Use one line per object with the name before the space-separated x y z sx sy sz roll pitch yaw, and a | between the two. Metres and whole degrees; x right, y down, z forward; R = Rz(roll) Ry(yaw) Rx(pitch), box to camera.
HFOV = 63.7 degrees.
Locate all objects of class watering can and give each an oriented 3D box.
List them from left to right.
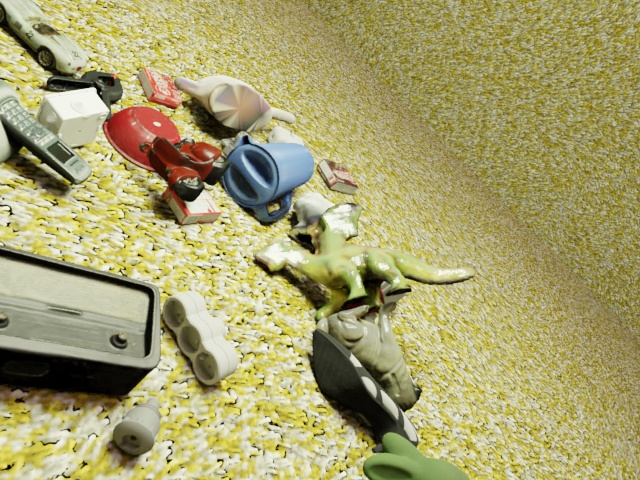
watering can | -0.178 -0.328 1.257 0.346 0.103 0.228 11 19 -31

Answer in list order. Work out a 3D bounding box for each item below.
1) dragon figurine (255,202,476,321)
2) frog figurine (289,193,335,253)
dragon figurine | 0.079 0.020 1.019 0.411 0.119 0.247 -11 61 -14
frog figurine | 0.004 -0.059 1.169 0.137 0.120 0.163 18 45 -9
